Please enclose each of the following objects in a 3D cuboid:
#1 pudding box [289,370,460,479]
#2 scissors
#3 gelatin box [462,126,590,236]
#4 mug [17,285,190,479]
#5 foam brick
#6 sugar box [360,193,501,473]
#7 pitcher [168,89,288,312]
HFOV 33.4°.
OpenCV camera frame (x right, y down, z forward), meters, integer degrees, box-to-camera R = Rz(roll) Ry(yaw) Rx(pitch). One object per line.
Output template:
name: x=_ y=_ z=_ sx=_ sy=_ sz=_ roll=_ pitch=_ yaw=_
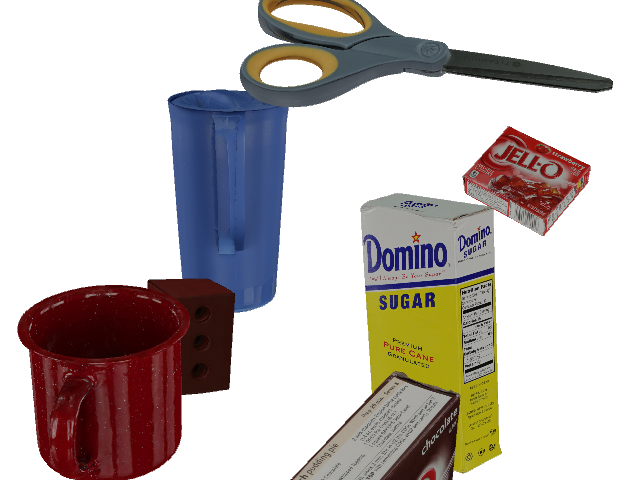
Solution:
pudding box: x=0.017 y=0.123 z=0.455 sx=0.039 sy=0.090 sz=0.113 roll=18 pitch=36 yaw=26
scissors: x=0.043 y=-0.088 z=0.571 sx=0.202 sy=0.096 sz=0.016 roll=25 pitch=-31 yaw=23
gelatin box: x=0.185 y=-0.055 z=0.961 sx=0.089 sy=0.073 sz=0.030 roll=32 pitch=-25 yaw=27
mug: x=-0.120 y=0.085 z=0.587 sx=0.093 sy=0.081 sz=0.117 roll=4 pitch=23 yaw=5
foam brick: x=-0.100 y=0.072 z=0.811 sx=0.052 sy=0.078 sz=0.051 roll=-3 pitch=12 yaw=-30
sugar box: x=0.075 y=0.060 z=0.731 sx=0.048 sy=0.176 sz=0.094 roll=-17 pitch=18 yaw=-37
pitcher: x=-0.103 y=-0.043 z=1.195 sx=0.145 sy=0.243 sz=0.148 roll=16 pitch=23 yaw=38
